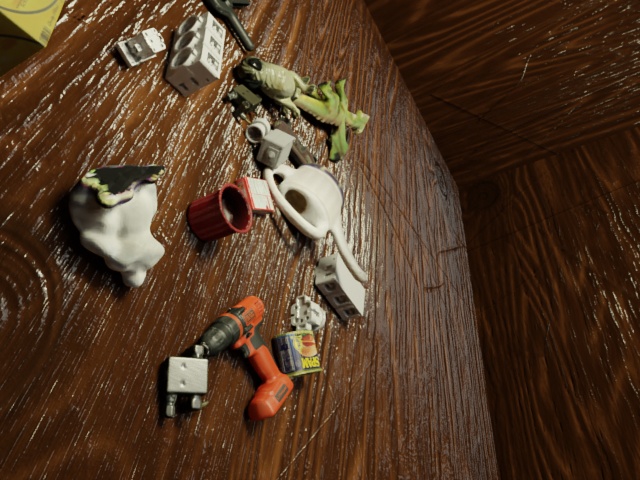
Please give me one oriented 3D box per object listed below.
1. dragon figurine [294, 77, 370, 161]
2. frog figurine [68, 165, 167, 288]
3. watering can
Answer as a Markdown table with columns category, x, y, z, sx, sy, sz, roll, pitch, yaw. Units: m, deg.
| category | x | y | z | sx | sy | sz | roll | pitch | yaw |
| --- | --- | --- | --- | --- | --- | --- | --- | --- | --- |
| dragon figurine | 0.037 | -0.363 | 1.589 | 0.121 | 0.240 | 0.416 | -8 | 16 | 37 |
| frog figurine | -0.277 | -0.020 | 0.719 | 0.123 | 0.156 | 0.140 | 8 | 32 | -1 |
| watering can | 0.004 | -0.063 | 1.244 | 0.102 | 0.346 | 0.229 | -40 | 8 | 31 |
